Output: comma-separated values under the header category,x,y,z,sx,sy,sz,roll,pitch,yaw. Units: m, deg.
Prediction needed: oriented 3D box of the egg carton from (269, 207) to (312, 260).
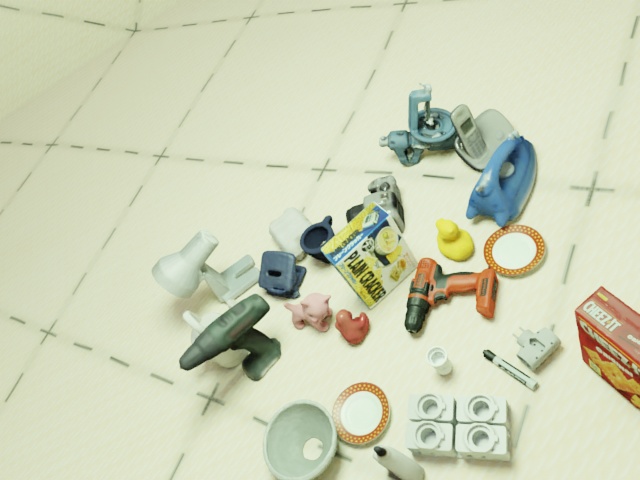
category,x,y,z,sx,sy,sz,roll,pitch,yaw
egg carton,-0.068,-0.018,1.520,0.107,0.070,0.150,-40,48,-2

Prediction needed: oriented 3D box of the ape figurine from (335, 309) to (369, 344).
category,x,y,z,sx,sy,sz,roll,pitch,yaw
ape figurine,0.065,0.186,1.286,0.077,0.092,0.076,-4,56,27

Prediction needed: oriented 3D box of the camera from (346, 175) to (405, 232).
category,x,y,z,sx,sy,sz,roll,pitch,yaw
camera,0.133,-0.083,1.434,0.136,0.101,0.143,-15,52,20

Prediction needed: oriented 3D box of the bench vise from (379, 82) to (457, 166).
category,x,y,z,sx,sy,sz,roll,pitch,yaw
bench vise,0.244,-0.282,1.432,0.207,0.220,0.121,-28,49,9

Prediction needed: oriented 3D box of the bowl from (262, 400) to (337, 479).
category,x,y,z,sx,sy,sz,roll,pitch,yaw
bowl,-0.031,0.422,1.184,0.167,0.075,0.167,-15,52,20

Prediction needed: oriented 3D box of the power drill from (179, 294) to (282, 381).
category,x,y,z,sx,sy,sz,roll,pitch,yaw
power drill,-0.185,0.239,1.308,0.230,0.209,0.075,-49,49,-9

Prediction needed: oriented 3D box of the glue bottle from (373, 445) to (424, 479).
category,x,y,z,sx,sy,sz,roll,pitch,yaw
glue bottle,0.131,0.401,1.042,0.077,0.174,0.037,12,65,35

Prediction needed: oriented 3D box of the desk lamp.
category,x,y,z,sx,sy,sz,roll,pitch,yaw
desk lamp,-0.295,0.075,1.482,0.203,0.214,0.117,-37,48,1

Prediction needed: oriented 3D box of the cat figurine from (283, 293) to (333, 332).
category,x,y,z,sx,sy,sz,roll,pitch,yaw
cat figurine,-0.025,0.160,1.337,0.127,0.118,0.067,-1,58,29

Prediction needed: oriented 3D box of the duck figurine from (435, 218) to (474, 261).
category,x,y,z,sx,sy,sz,roll,pitch,yaw
duck figurine,0.299,-0.008,1.298,0.077,0.086,0.104,-37,48,1

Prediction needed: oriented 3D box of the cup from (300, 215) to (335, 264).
category,x,y,z,sx,sy,sz,roll,pitch,yaw
cup,0.013,0.005,1.441,0.091,0.095,0.118,11,64,34

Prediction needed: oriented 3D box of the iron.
category,x,y,z,sx,sy,sz,roll,pitch,yaw
iron,0.419,-0.163,1.304,0.118,0.142,0.258,17,68,37

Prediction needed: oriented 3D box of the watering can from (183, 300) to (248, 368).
category,x,y,z,sx,sy,sz,roll,pitch,yaw
watering can,-0.254,0.218,1.371,0.100,0.195,0.173,13,65,35

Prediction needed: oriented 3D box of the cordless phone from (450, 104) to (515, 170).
category,x,y,z,sx,sy,sz,roll,pitch,yaw
cordless phone,0.383,-0.272,1.372,0.148,0.186,0.093,-47,49,-8

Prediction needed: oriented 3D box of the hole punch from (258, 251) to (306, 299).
category,x,y,z,sx,sy,sz,roll,pitch,yaw
hole punch,-0.101,0.087,1.449,0.108,0.091,0.101,4,60,31
